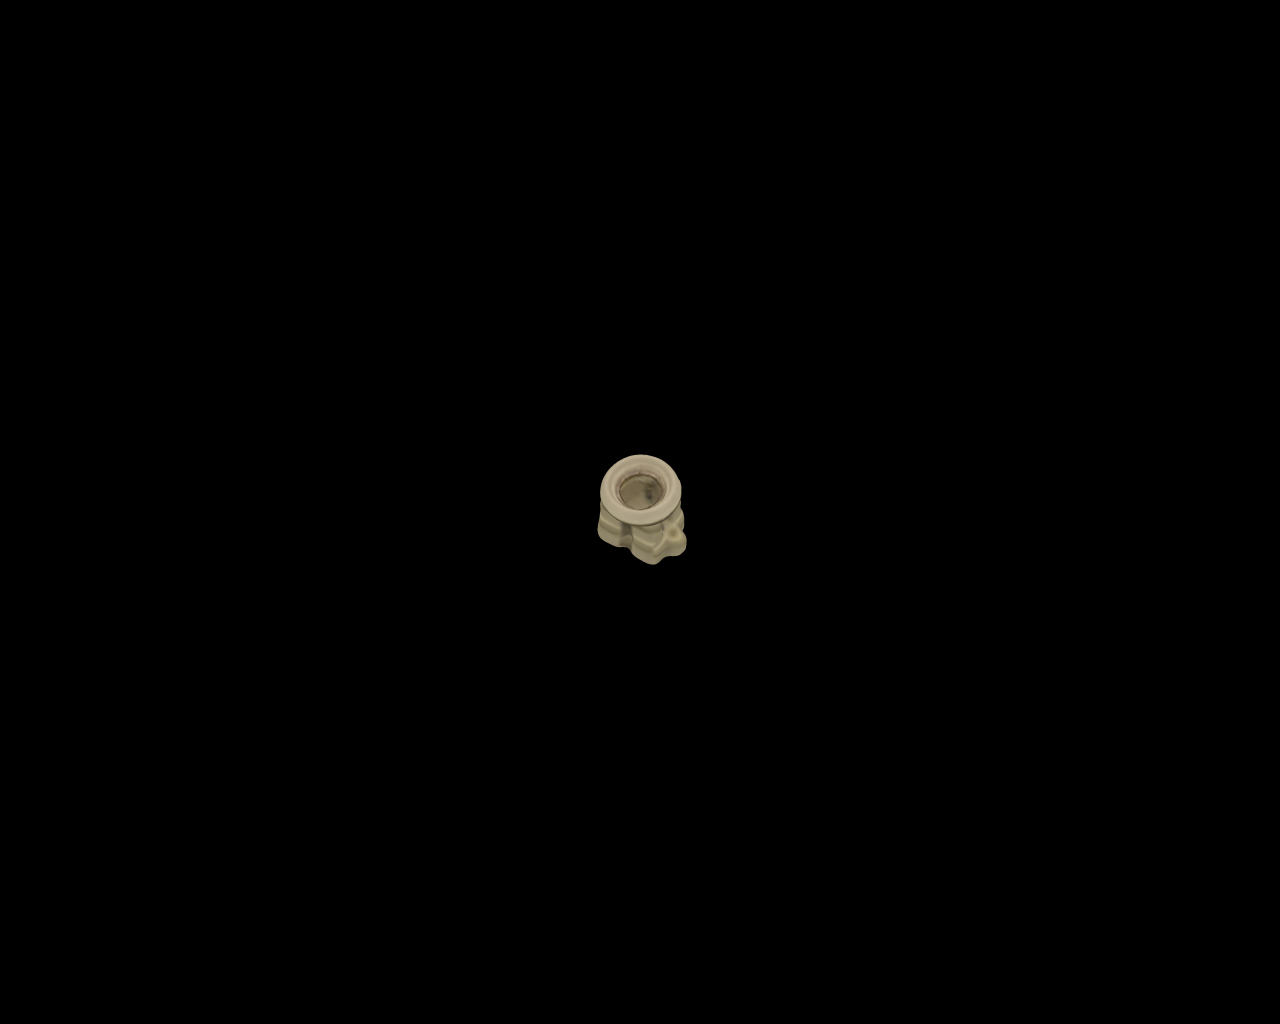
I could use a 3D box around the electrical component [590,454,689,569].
[{"bbox_3d":[0.001,-0.003,0.650,0.066,0.048,0.055,26,-30,17],"label":"electrical component"}]
